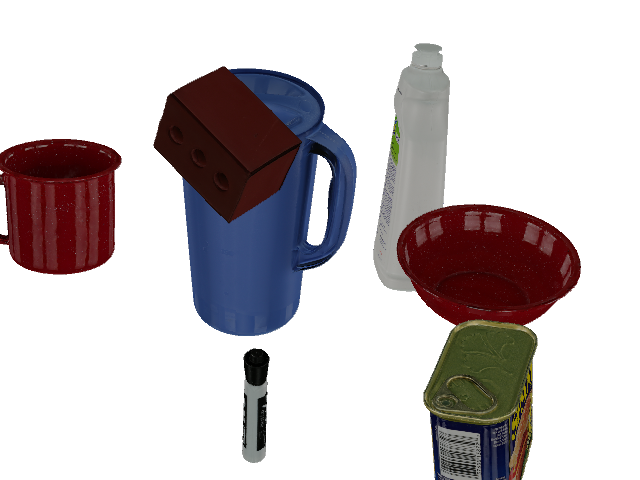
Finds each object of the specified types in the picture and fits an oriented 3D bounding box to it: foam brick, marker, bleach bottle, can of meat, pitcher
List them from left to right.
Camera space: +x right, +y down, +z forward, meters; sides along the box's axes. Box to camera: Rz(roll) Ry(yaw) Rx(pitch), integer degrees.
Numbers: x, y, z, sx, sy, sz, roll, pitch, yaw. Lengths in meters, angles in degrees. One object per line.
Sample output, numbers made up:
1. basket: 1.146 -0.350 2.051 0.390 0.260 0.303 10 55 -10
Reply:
1. foam brick: -0.061 -0.063 0.689 0.051 0.078 0.053 -35 -17 -37
2. marker: -0.050 0.126 0.810 0.020 0.121 0.020 3 42 -3
3. pitcher: -0.059 -0.027 1.009 0.144 0.243 0.149 -9 38 -16
4. bleach bottle: 0.101 -0.079 1.122 0.068 0.251 0.102 0 26 -8
5. can of meat: 0.105 0.114 0.683 0.057 0.084 0.102 5 31 20

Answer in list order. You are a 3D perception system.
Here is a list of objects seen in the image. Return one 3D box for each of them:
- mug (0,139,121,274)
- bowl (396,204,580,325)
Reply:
1. mug: -0.212 -0.025 0.823 0.117 0.081 0.093 -5 25 -19
2. bowl: 0.146 0.032 0.952 0.162 0.055 0.162 1 35 -1
